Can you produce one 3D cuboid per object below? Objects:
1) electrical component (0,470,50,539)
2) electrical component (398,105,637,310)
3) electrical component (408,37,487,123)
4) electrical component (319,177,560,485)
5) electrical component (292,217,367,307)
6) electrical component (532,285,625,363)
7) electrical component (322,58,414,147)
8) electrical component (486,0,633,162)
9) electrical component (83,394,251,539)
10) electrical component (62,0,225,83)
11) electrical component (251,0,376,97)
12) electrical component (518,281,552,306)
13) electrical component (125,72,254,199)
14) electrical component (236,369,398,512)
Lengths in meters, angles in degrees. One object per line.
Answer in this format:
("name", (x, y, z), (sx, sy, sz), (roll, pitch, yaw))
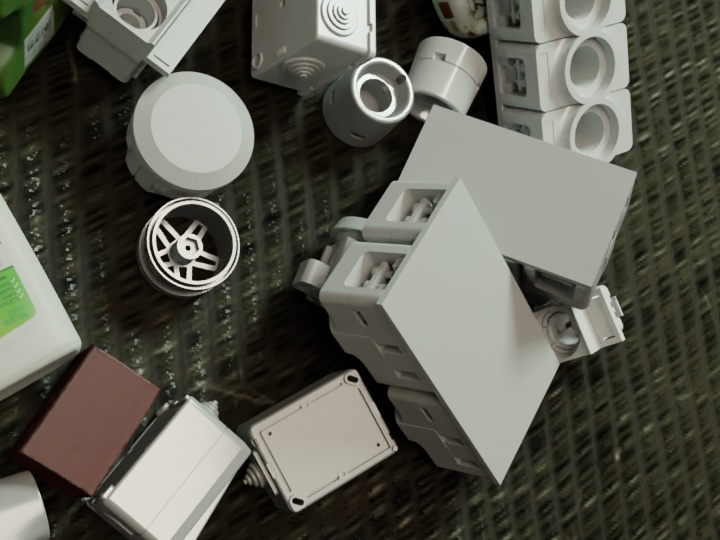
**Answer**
("electrical component", (-0.217, 0.164, 0.613), (0.077, 0.043, 0.079), (-15, 86, -27))
("electrical component", (0.105, -0.043, 0.758), (0.150, 0.061, 0.089), (21, 75, 15))
("electrical component", (0.061, -0.139, 0.805), (0.055, 0.055, 0.047), (29, 72, -16))
("electrical component", (0.055, 0.042, 0.715), (0.105, 0.060, 0.186), (-57, 133, -29))
("electrical component", (0.000, 0.000, 0.743), (0.078, 0.058, 0.057), (26, 72, -17))
("electrical component", (0.160, 0.041, 0.801), (0.064, 0.081, 0.042), (-18, 86, -49))
("electrical component", (0.007, -0.122, 0.780), (0.055, 0.047, 0.055), (6, 76, -23))
("electrical component", (0.154, -0.155, 0.813), (0.089, 0.062, 0.150), (-20, 113, -27))
("electrical component", (-0.111, 0.123, 0.660), (0.061, 0.062, 0.096), (43, 65, -10))
("electrical component", (-0.134, -0.187, 0.714), (0.079, 0.063, 0.121), (36, 58, -13))
("electrical component", (-0.035, -0.179, 0.746), (0.048, 0.100, 0.099), (9, 74, -36))
("electrical component", (0.124, -0.028, 0.812), (0.076, 0.047, 0.083), (24, 69, -17))
("electrical component", (-0.115, -0.086, 0.713), (0.080, 0.051, 0.080), (6, 76, -23))
("electrical component", (-0.036, 0.114, 0.702), (0.096, 0.061, 0.061), (-28, 91, -19))
